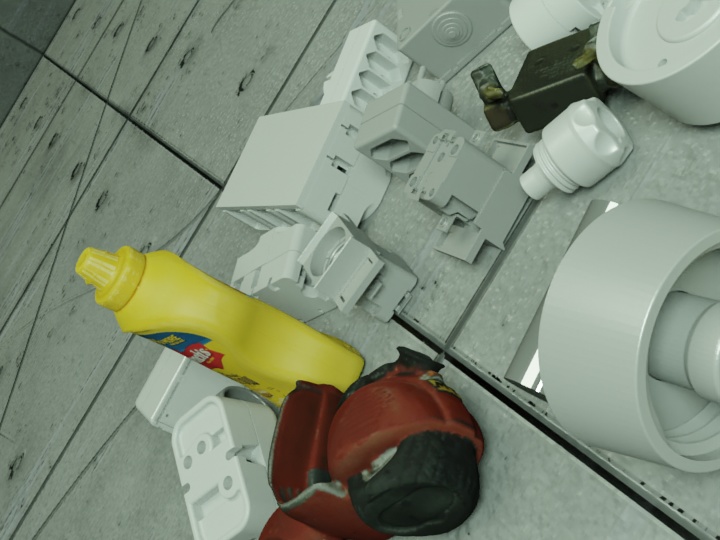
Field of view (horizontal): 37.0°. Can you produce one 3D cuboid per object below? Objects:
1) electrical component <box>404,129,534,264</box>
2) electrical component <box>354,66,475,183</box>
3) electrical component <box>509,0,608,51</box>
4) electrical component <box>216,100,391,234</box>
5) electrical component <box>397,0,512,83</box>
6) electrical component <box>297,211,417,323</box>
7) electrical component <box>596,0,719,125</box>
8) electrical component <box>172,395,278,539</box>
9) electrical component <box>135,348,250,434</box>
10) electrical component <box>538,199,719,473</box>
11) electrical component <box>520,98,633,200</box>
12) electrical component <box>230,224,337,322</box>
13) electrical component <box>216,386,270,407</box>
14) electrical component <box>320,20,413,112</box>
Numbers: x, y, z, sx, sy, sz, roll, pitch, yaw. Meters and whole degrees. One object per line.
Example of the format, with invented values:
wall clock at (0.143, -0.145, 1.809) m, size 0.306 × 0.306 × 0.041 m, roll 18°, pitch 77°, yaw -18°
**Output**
electrical component at (0.066, -0.049, 0.655) m, size 0.081 × 0.064 × 0.042 m, roll -61°, pitch 27°, yaw -2°
electrical component at (0.043, -0.106, 0.744) m, size 0.047 × 0.066 × 0.076 m, roll -20°, pitch 47°, yaw 51°
electrical component at (0.127, -0.164, 0.675) m, size 0.047 × 0.055 × 0.055 m, roll -37°, pitch 35°, yaw 43°
electrical component at (-0.043, -0.075, 0.858) m, size 0.150 × 0.062 × 0.089 m, roll 5°, pitch 68°, yaw 60°
electrical component at (0.071, -0.203, 0.809) m, size 0.100 × 0.048 × 0.099 m, roll -39°, pitch 34°, yaw 35°
electrical component at (0.000, 0.000, 0.715) m, size 0.042 × 0.064 × 0.081 m, roll -55°, pitch 28°, yaw 11°
electrical component at (0.180, -0.124, 0.541) m, size 0.108 × 0.060 × 0.108 m, roll -40°, pitch 34°, yaw 33°
electrical component at (-0.077, 0.134, 0.700) m, size 0.054 × 0.059 × 0.095 m, roll -40°, pitch 53°, yaw 27°
electrical component at (-0.124, 0.082, 0.841) m, size 0.096 × 0.062 × 0.061 m, roll -62°, pitch 28°, yaw -4°
electrical component at (0.132, 0.028, 0.430) m, size 0.060 × 0.108 × 0.108 m, roll 17°, pitch 78°, yaw 56°
electrical component at (0.118, -0.064, 0.605) m, size 0.062 × 0.043 × 0.043 m, roll -41°, pitch 33°, yaw 33°
electrical component at (-0.056, 0.005, 0.816) m, size 0.089 × 0.050 × 0.055 m, roll -27°, pitch 42°, yaw 47°
electrical component at (-0.094, 0.118, 0.777) m, size 0.055 × 0.048 × 0.066 m, roll -58°, pitch 27°, yaw 19°
electrical component at (-0.005, -0.151, 0.885) m, size 0.076 × 0.047 × 0.083 m, roll -8°, pitch 57°, yaw 56°
